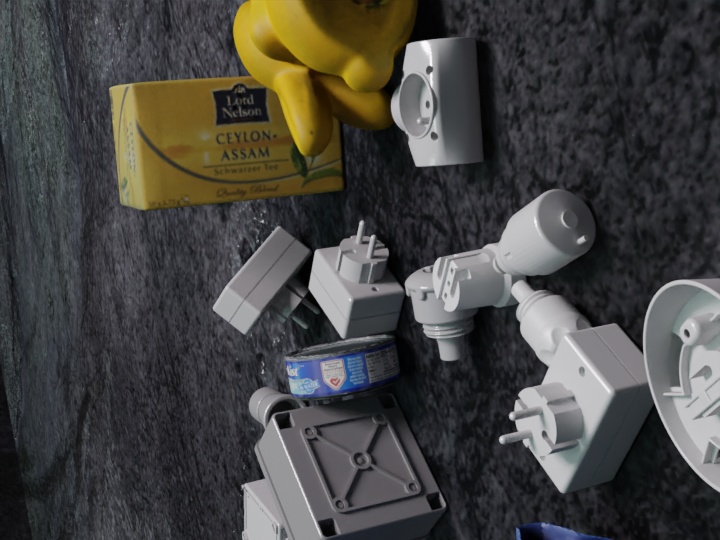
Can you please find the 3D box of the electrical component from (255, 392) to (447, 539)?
[{"bbox_3d":[-0.008,0.156,0.804,0.108,0.109,0.056,63,145,31],"label":"electrical component"}]

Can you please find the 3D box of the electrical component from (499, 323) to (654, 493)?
[{"bbox_3d":[0.110,0.079,0.586,0.047,0.076,0.083,56,144,40],"label":"electrical component"}]

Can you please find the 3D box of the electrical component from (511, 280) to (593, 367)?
[{"bbox_3d":[0.108,0.028,0.623,0.061,0.035,0.035,-125,37,-45],"label":"electrical component"}]

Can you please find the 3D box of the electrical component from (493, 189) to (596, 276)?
[{"bbox_3d":[0.101,-0.016,0.616,0.078,0.040,0.040,-40,62,59],"label":"electrical component"}]

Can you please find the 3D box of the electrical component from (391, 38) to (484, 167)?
[{"bbox_3d":[0.045,-0.106,0.693,0.079,0.044,0.077,9,105,63],"label":"electrical component"}]

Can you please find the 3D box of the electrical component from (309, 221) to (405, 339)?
[{"bbox_3d":[0.000,0.000,0.808,0.065,0.047,0.076,53,142,43],"label":"electrical component"}]

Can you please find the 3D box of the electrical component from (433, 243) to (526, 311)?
[{"bbox_3d":[0.073,0.005,0.667,0.040,0.046,0.040,171,90,-67],"label":"electrical component"}]

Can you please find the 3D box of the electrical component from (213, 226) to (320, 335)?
[{"bbox_3d":[-0.070,0.020,0.932,0.076,0.083,0.047,38,146,-1],"label":"electrical component"}]

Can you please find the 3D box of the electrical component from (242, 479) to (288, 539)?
[{"bbox_3d":[-0.062,0.236,0.983,0.096,0.061,0.061,32,126,56],"label":"electrical component"}]

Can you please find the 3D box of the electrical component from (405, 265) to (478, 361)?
[{"bbox_3d":[0.057,0.028,0.711,0.048,0.048,0.062,14,117,61],"label":"electrical component"}]

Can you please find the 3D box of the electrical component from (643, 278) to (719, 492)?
[{"bbox_3d":[0.169,0.050,0.477,0.099,0.064,0.099,27,121,58],"label":"electrical component"}]

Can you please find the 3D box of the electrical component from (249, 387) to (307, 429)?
[{"bbox_3d":[-0.079,0.132,1.010,0.065,0.044,0.044,-166,70,-66],"label":"electrical component"}]
